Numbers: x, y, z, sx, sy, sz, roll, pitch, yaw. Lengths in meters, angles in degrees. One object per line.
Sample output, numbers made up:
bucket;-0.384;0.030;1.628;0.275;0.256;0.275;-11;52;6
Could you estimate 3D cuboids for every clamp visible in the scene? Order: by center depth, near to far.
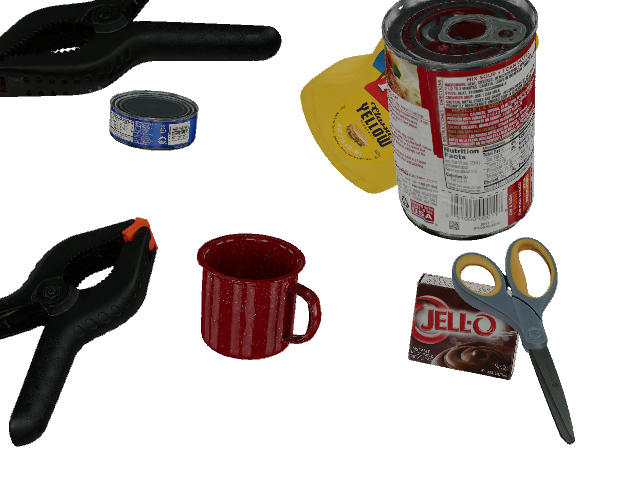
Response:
clamp;-0.180;0.044;0.690;0.120;0.171;0.039;25;-36;19
clamp;-0.145;-0.146;0.774;0.209;0.036;0.165;-32;52;-31

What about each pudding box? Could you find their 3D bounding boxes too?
pudding box;0.153;0.090;1.123;0.113;0.090;0.039;9;21;12

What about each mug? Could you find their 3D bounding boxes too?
mug;-0.051;0.053;0.922;0.117;0.081;0.093;17;28;23

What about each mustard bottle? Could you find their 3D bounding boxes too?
mustard bottle;0.070;-0.098;0.705;0.058;0.096;0.192;-40;11;-35

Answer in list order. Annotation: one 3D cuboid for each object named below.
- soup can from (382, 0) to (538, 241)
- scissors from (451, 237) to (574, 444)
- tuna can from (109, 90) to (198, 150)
soup can;0.067;-0.058;0.498;0.068;0.102;0.068;-6;42;5
scissors;0.149;0.072;0.844;0.096;0.201;0.016;3;-44;8
tuna can;-0.163;-0.118;1.043;0.086;0.034;0.086;7;25;-3
